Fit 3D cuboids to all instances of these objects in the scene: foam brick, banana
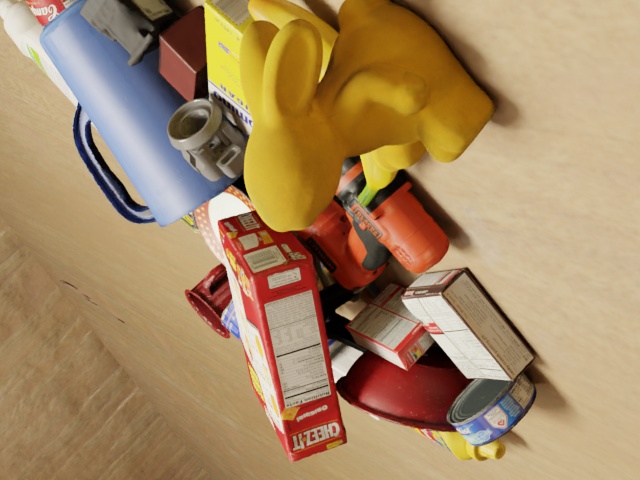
[{"bbox_3d":[-0.119,-0.177,1.029,0.051,0.053,0.078,45,162,7],"label":"foam brick"},{"bbox_3d":[0.015,-0.116,0.849,0.070,0.037,0.198,-22,108,24],"label":"banana"}]

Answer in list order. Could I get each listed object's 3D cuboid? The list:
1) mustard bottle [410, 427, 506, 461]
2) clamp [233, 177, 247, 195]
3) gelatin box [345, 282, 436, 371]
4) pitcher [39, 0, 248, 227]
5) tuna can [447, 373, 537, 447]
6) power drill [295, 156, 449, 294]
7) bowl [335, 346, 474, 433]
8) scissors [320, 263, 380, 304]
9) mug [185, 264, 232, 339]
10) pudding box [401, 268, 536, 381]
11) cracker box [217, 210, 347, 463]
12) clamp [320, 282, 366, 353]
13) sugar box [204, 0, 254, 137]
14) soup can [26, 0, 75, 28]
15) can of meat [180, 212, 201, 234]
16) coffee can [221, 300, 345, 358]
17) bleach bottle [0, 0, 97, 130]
[{"bbox_3d":[0.137,0.203,1.217,0.192,0.058,0.096,23,157,49],"label":"mustard bottle"},{"bbox_3d":[-0.100,-0.024,1.308,0.120,0.039,0.171,17,140,41],"label":"clamp"},{"bbox_3d":[0.080,0.086,1.083,0.089,0.073,0.030,21,149,52],"label":"gelatin box"},{"bbox_3d":[-0.190,-0.138,1.126,0.243,0.149,0.145,54,161,-10],"label":"pitcher"},{"bbox_3d":[0.165,0.157,1.023,0.033,0.086,0.086,48,161,-7],"label":"tuna can"},{"bbox_3d":[0.026,-0.031,0.996,0.184,0.057,0.188,50,162,3],"label":"power drill"},{"bbox_3d":[0.100,0.145,1.113,0.162,0.055,0.162,12,-170,-2],"label":"bowl"},{"bbox_3d":[-0.008,0.001,1.196,0.202,0.016,0.096,46,161,6],"label":"scissors"},{"bbox_3d":[-0.134,0.073,1.511,0.093,0.081,0.117,36,158,31],"label":"mug"},{"bbox_3d":[0.138,0.081,1.005,0.113,0.039,0.090,49,161,-10],"label":"pudding box"},{"bbox_3d":[-0.039,0.093,1.103,0.164,0.072,0.214,-130,27,-63],"label":"cracker box"},{"bbox_3d":[0.007,0.091,1.216,0.210,0.036,0.164,0,139,42],"label":"clamp"},{"bbox_3d":[-0.058,-0.149,0.959,0.093,0.048,0.176,43,160,12],"label":"sugar box"},{"bbox_3d":[-0.302,-0.294,1.170,0.069,0.068,0.102,28,152,45],"label":"soup can"},{"bbox_3d":[-0.168,-0.069,1.343,0.102,0.057,0.084,38,157,25],"label":"can of meat"},{"bbox_3d":[-0.042,0.118,1.368,0.140,0.102,0.103,42,161,16],"label":"coffee can"},{"bbox_3d":[-0.328,-0.234,1.354,0.251,0.068,0.102,42,160,21],"label":"bleach bottle"}]
